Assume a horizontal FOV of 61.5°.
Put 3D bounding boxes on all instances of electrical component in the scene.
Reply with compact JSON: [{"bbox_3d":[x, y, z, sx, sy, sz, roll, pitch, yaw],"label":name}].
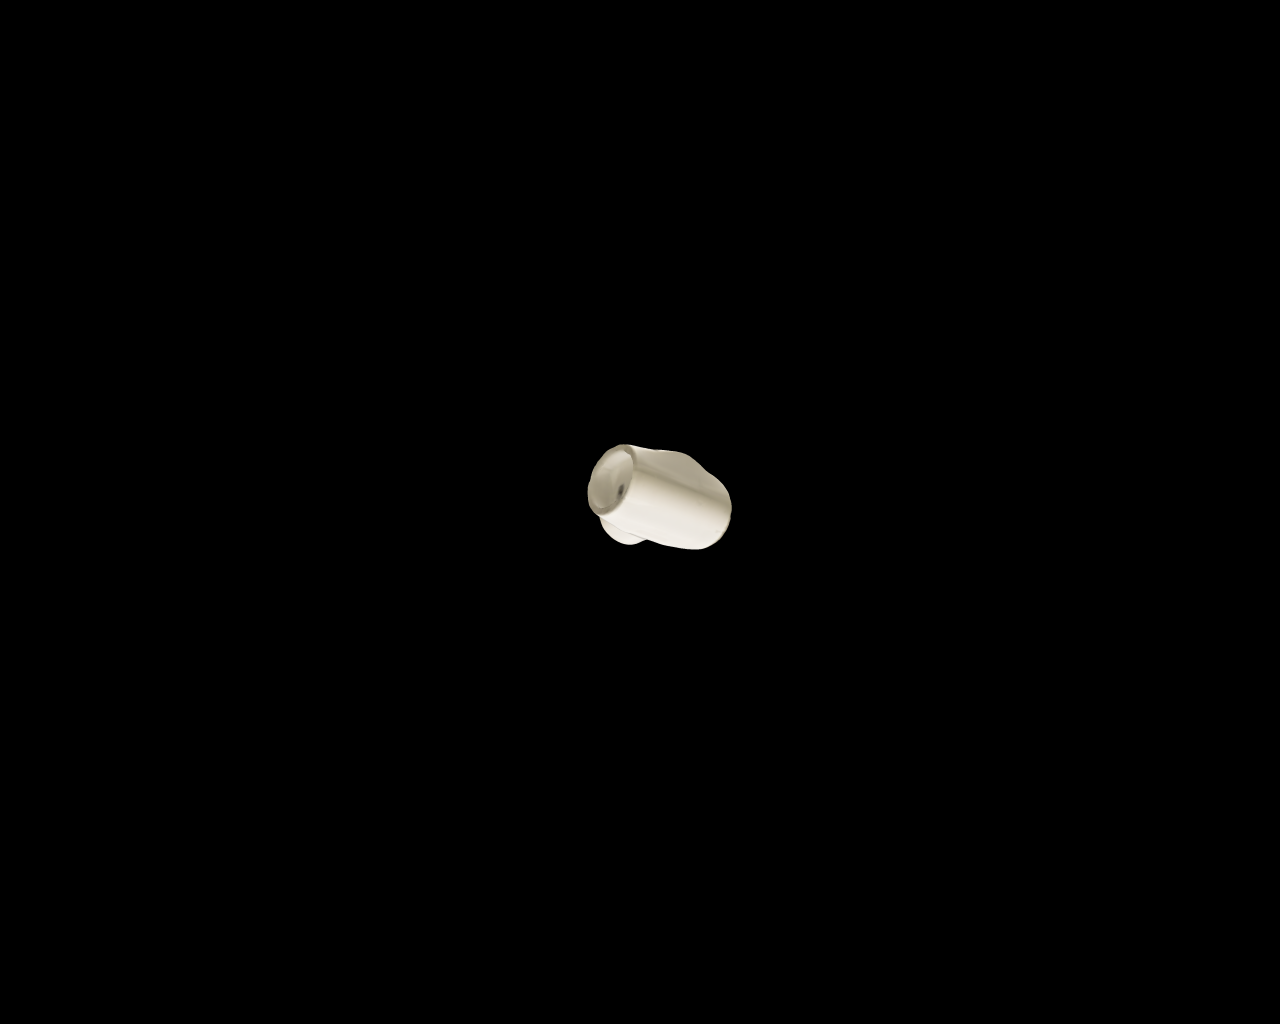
[{"bbox_3d":[0.001,-0.003,0.650,0.077,0.043,0.079,20,-32,-36],"label":"electrical component"}]
